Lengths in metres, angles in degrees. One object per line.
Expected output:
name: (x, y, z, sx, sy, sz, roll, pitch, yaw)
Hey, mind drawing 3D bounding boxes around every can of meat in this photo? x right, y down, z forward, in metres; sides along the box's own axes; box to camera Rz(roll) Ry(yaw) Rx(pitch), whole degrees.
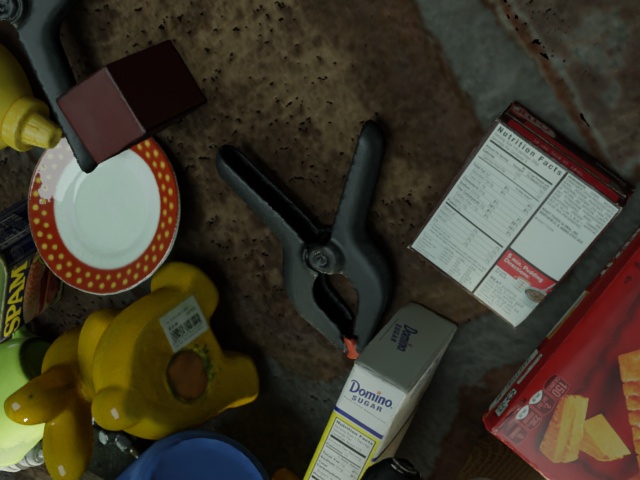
can of meat: (-0.245, 0.026, 0.837, 0.057, 0.083, 0.102, 27, 124, 14)

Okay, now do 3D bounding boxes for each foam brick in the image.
foam brick: (-0.125, -0.093, 0.716, 0.053, 0.078, 0.051, -25, 99, 35)

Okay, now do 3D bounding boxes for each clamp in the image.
clamp: (-0.005, 0.001, 0.721, 0.120, 0.039, 0.171, 5, 116, 28)
clamp: (-0.222, -0.157, 0.724, 0.164, 0.036, 0.210, 8, 105, -4)

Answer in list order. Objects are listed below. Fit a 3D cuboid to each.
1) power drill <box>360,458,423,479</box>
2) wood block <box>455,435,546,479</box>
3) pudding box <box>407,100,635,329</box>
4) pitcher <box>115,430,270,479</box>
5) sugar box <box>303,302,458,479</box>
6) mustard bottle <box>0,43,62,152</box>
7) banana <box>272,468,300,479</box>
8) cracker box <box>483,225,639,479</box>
power drill: (0.034, 0.214, 0.708, 0.057, 0.187, 0.184, 32, 100, 20)
wood block: (0.176, 0.229, 0.706, 0.091, 0.090, 0.206, -23, 101, 34)
pudding box: (0.119, -0.013, 0.647, 0.090, 0.039, 0.114, 38, 124, 8)
pitcher: (-0.117, 0.240, 0.792, 0.243, 0.149, 0.145, -50, 55, 47)
sugar box: (0.031, 0.133, 0.735, 0.048, 0.093, 0.176, 28, 123, 15)
mustard bottle: (-0.275, -0.115, 0.798, 0.192, 0.058, 0.096, 27, 118, 15)
banana: (0.005, 0.261, 0.837, 0.198, 0.037, 0.070, 64, 158, -6)
cracker box: (0.223, 0.107, 0.587, 0.214, 0.072, 0.164, 39, 94, 7)
